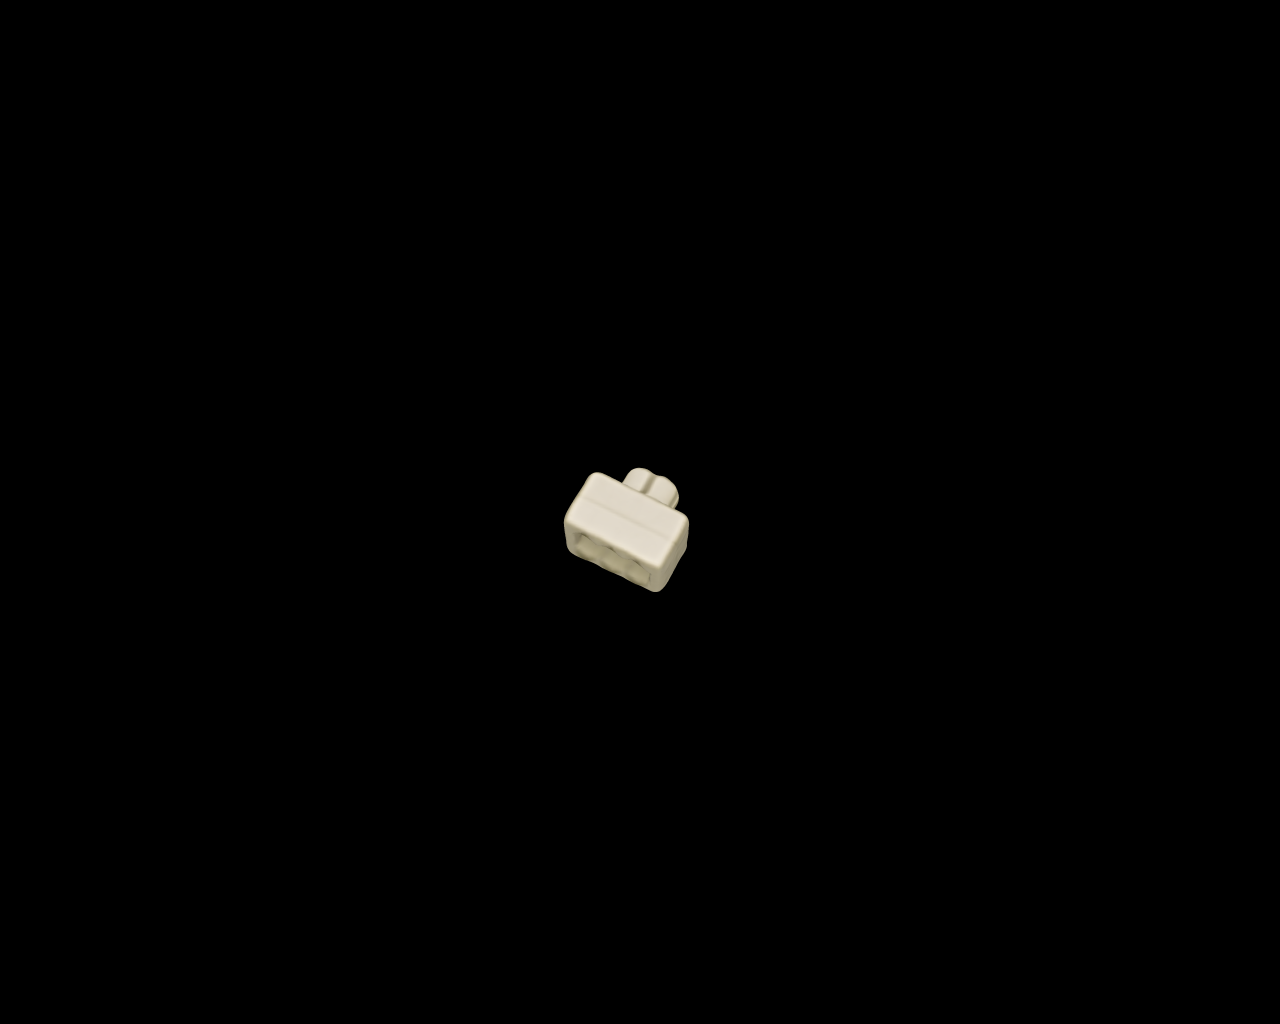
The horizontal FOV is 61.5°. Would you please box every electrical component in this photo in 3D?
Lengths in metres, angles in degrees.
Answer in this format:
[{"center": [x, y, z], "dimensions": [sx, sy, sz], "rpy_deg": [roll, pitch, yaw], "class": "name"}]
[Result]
[{"center": [0.001, -0.003, 0.650], "dimensions": [0.066, 0.077, 0.047], "rpy_deg": [26, -20, 11], "class": "electrical component"}]
